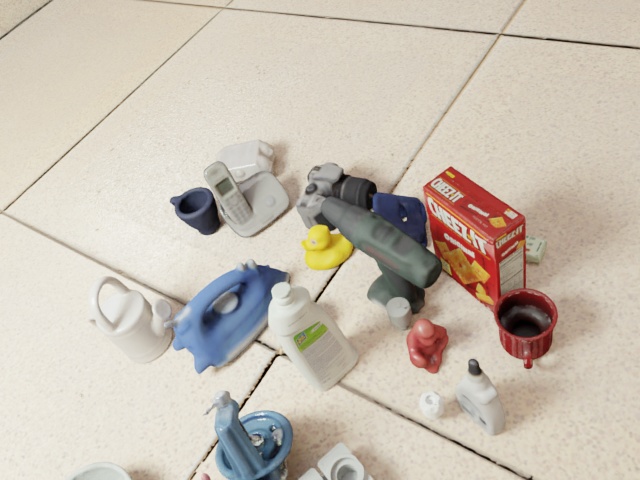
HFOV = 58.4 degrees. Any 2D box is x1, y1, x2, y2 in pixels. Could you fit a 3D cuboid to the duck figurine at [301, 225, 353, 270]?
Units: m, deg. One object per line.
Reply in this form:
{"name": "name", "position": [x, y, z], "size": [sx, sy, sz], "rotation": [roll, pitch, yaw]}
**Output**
{"name": "duck figurine", "position": [0.010, 0.004, 1.124], "size": [0.104, 0.086, 0.077], "rotation": [-24, 47, 0]}

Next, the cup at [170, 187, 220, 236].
{"name": "cup", "position": [-0.273, -0.057, 1.272], "size": [0.117, 0.095, 0.092], "rotation": [11, 56, 27]}

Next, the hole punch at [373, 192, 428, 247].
{"name": "hole punch", "position": [0.155, -0.041, 1.106], "size": [0.101, 0.091, 0.108], "rotation": [-11, 49, 12]}

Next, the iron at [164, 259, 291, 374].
{"name": "iron", "position": [-0.168, 0.113, 1.059], "size": [0.118, 0.142, 0.259], "rotation": [31, 67, 37]}

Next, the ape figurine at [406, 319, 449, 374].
{"name": "ape figurine", "position": [0.172, 0.162, 0.929], "size": [0.078, 0.092, 0.076], "rotation": [-31, 48, -7]}

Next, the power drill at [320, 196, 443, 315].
{"name": "power drill", "position": [0.108, 0.036, 0.978], "size": [0.228, 0.209, 0.076], "rotation": [28, 65, 36]}

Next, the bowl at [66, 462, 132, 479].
{"name": "bowl", "position": [-0.346, 0.441, 0.892], "size": [0.167, 0.075, 0.167], "rotation": [-10, 49, 12]}

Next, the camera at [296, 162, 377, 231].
{"name": "camera", "position": [0.038, -0.095, 1.187], "size": [0.136, 0.101, 0.143], "rotation": [12, 57, 28]}

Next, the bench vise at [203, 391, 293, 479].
{"name": "bench vise", "position": [-0.086, 0.314, 0.807], "size": [0.121, 0.220, 0.207], "rotation": [-30, 48, -6]}

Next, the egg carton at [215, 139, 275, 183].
{"name": "egg carton", "position": [-0.179, -0.178, 1.357], "size": [0.150, 0.070, 0.107], "rotation": [-10, 49, 12]}

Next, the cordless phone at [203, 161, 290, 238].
{"name": "cordless phone", "position": [-0.157, -0.108, 1.212], "size": [0.148, 0.185, 0.093], "rotation": [-40, 50, -15]}

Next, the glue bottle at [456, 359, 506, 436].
{"name": "glue bottle", "position": [0.224, 0.214, 0.811], "size": [0.037, 0.173, 0.078], "rotation": [-37, 49, -12]}

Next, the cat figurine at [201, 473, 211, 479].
{"name": "cat figurine", "position": [-0.186, 0.406, 0.835], "size": [0.067, 0.118, 0.128], "rotation": [10, 55, 27]}

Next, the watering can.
{"name": "watering can", "position": [-0.357, 0.139, 1.070], "size": [0.173, 0.194, 0.100], "rotation": [-21, 47, 2]}
